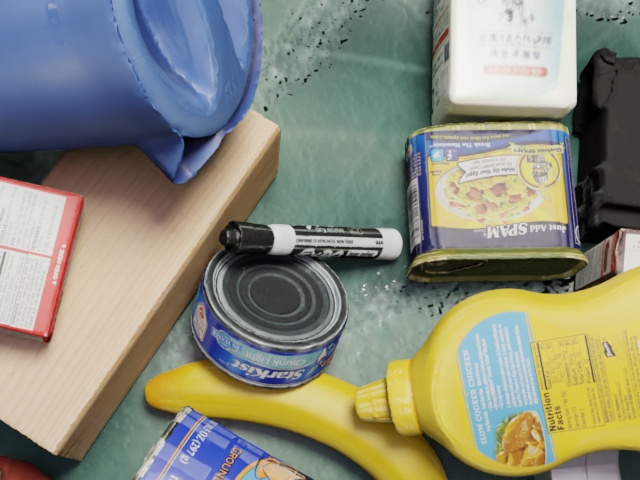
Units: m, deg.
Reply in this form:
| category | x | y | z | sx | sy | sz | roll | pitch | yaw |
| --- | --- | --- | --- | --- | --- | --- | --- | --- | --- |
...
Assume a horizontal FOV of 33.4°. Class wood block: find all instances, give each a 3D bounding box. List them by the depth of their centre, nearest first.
| category | x | y | z | sx | sy | sz | roll | pitch | yaw |
| --- | --- | --- | --- | --- | --- | --- | --- | --- | --- |
| wood block | -0.116 | 0.010 | 0.594 | 0.091 | 0.090 | 0.206 | 32 | 77 | 5 |

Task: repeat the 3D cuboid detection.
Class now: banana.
| category | x | y | z | sx | sy | sz | roll | pitch | yaw |
| --- | --- | --- | --- | --- | --- | --- | --- | --- | --- |
| banana | -0.001 | 0.110 | 0.603 | 0.198 | 0.037 | 0.069 | 30 | 76 | 5 |

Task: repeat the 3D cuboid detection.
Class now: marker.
| category | x | y | z | sx | sy | sz | roll | pitch | yaw |
| --- | --- | --- | --- | --- | --- | --- | --- | --- | --- |
| marker | -0.004 | 0.001 | 0.605 | 0.120 | 0.020 | 0.020 | 2 | 74 | -37 |

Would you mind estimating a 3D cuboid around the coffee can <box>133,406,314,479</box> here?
| category | x | y | z | sx | sy | sz | roll | pitch | yaw |
| --- | --- | --- | --- | --- | --- | --- | --- | --- | --- |
| coffee can | -0.035 | 0.165 | 0.555 | 0.140 | 0.103 | 0.102 | 29 | 77 | 4 |

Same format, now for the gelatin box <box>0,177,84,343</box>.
| category | x | y | z | sx | sy | sz | roll | pitch | yaw |
| --- | --- | --- | --- | --- | --- | --- | --- | --- | --- |
| gelatin box | -0.168 | 0.005 | 0.525 | 0.089 | 0.030 | 0.073 | 13 | 76 | -9 |

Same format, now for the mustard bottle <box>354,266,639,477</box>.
| category | x | y | z | sx | sy | sz | roll | pitch | yaw |
| --- | --- | --- | --- | --- | --- | --- | --- | --- | --- |
| mustard bottle | 0.112 | 0.071 | 0.551 | 0.192 | 0.058 | 0.096 | -11 | 95 | 13 |

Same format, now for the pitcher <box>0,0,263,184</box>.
| category | x | y | z | sx | sy | sz | roll | pitch | yaw |
| --- | --- | --- | --- | --- | --- | --- | --- | --- | --- |
| pitcher | -0.161 | -0.113 | 0.528 | 0.243 | 0.145 | 0.149 | -4 | 53 | 25 |

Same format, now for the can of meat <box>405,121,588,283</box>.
| category | x | y | z | sx | sy | sz | roll | pitch | yaw |
| --- | --- | --- | --- | --- | --- | --- | --- | --- | --- |
| can of meat | 0.100 | -0.022 | 0.628 | 0.102 | 0.057 | 0.084 | -1 | 75 | -3 |

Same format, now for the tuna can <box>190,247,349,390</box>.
| category | x | y | z | sx | sy | sz | roll | pitch | yaw |
| --- | --- | --- | --- | --- | --- | --- | --- | --- | --- |
| tuna can | -0.028 | 0.039 | 0.598 | 0.086 | 0.034 | 0.086 | 12 | 42 | -11 |

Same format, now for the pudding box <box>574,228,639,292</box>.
| category | x | y | z | sx | sy | sz | roll | pitch | yaw |
| --- | --- | --- | --- | --- | --- | --- | --- | --- | --- |
| pudding box | 0.211 | 0.023 | 0.605 | 0.113 | 0.090 | 0.039 | 4 | 78 | -1 |
